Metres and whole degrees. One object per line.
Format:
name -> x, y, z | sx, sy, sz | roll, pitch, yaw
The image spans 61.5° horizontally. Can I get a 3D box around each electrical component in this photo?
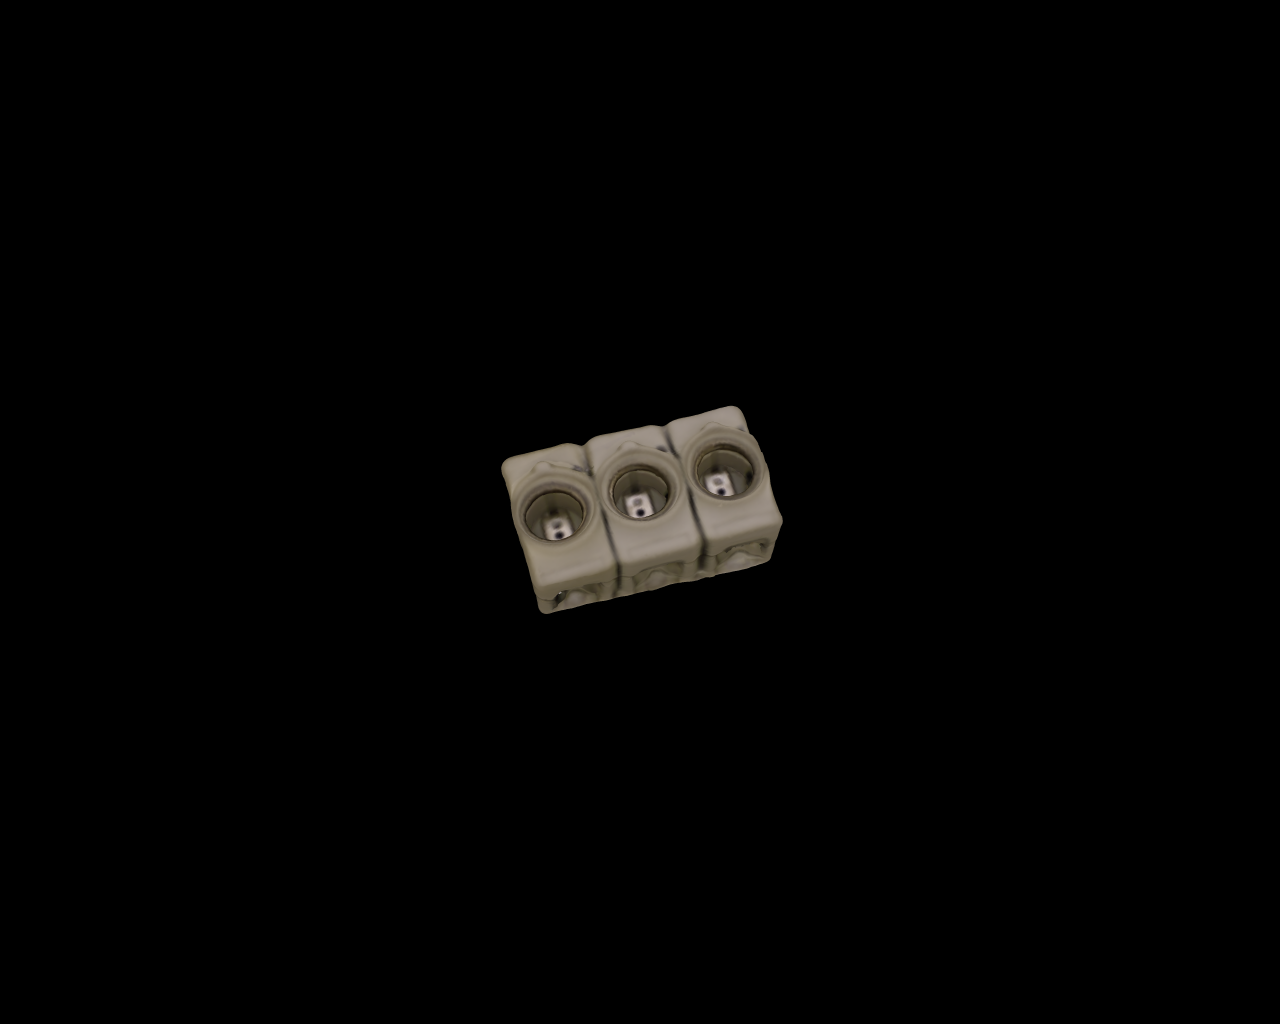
electrical component -> 0.001, -0.003, 0.650 | 0.150, 0.089, 0.061 | -14, -26, -7
